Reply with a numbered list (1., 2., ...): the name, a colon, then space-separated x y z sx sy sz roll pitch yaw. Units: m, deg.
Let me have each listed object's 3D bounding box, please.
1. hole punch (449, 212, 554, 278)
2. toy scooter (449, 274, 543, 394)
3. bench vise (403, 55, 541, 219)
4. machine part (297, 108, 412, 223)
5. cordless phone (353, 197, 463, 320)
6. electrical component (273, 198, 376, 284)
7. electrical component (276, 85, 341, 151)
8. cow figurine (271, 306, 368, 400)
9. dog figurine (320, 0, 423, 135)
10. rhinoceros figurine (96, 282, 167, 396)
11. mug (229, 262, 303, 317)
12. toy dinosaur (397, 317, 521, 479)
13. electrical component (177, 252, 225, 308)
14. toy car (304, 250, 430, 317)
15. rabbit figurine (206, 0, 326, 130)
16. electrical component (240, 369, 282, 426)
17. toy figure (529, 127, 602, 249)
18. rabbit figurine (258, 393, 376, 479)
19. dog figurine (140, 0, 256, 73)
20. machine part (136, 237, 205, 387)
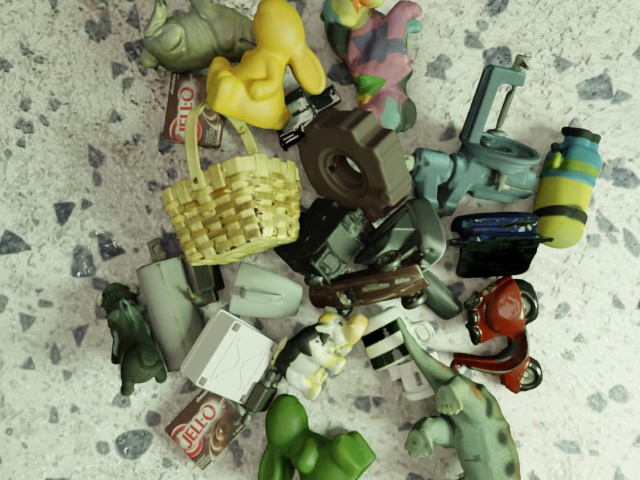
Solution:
1. hole punch: 0.253 -0.008 0.787 0.142 0.115 0.092 0 62 5
2. toy scooter: 0.256 0.146 0.803 0.135 0.075 0.183 -8 98 1
3. bench vise: 0.227 -0.149 0.776 0.224 0.129 0.240 13 117 -2
4. machine part: 0.047 -0.108 0.782 0.179 0.179 0.056 43 60 5
5. cordless phone: 0.157 0.041 0.791 0.184 0.146 0.089 42 48 -3
6. electrical component: -0.002 -0.002 0.805 0.115 0.134 0.058 -50 123 -18
7. electrical component: -0.025 -0.202 0.854 0.119 0.048 0.075 -31 86 3
8. cow figurine: -0.002 0.155 0.806 0.098 0.068 0.167 36 116 3
9. dog figurine: 0.069 -0.255 0.820 0.192 0.108 0.219 19 93 5
10. rhinoceros figurine: -0.297 0.147 0.830 0.073 0.112 0.190 -19 47 -21
11. mug: -0.081 0.082 0.827 0.107 0.109 0.080 11 84 -8
12. toy dinosaur: 0.222 0.292 0.764 0.131 0.192 0.404 -18 81 32
13. electrical component: -0.187 0.053 0.846 0.045 0.078 0.102 -17 87 2
14. toy car: 0.063 0.072 0.783 0.202 0.053 0.089 -13 118 41
15. rabbit figurine: -0.070 -0.249 0.764 0.162 0.122 0.173 19 108 -11
16. electrical component: -0.091 0.246 0.840 0.021 0.063 0.094 26 81 19
17. toy figure: 0.363 -0.076 0.794 0.082 0.089 0.180 19 93 11
18. rabbit figurine: -0.022 0.321 0.825 0.170 0.121 0.159 43 100 23
19. dog figurine: -0.159 -0.292 0.834 0.190 0.121 0.172 37 95 2
20. machine part: -0.230 0.116 0.850 0.079 0.079 0.243 -20 87 4
